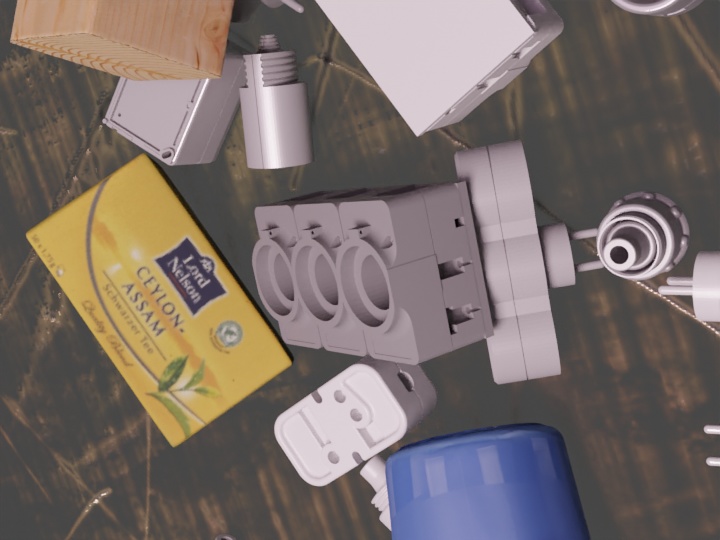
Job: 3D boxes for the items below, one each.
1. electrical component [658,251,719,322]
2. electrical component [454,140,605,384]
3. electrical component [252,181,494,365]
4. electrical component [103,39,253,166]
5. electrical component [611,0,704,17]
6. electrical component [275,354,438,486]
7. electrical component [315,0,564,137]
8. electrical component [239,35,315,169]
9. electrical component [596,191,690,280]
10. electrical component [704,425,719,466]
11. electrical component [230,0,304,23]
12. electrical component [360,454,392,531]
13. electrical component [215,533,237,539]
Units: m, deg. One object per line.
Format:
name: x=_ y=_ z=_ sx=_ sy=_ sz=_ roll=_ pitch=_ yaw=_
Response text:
electrical component: x=0.195 y=0.008 z=0.552 sx=0.079 sy=0.077 sz=0.044 roll=1 pitch=105 yaw=29
electrical component: x=0.102 y=-0.007 z=0.617 sx=0.074 sy=0.052 sz=0.138 roll=-10 pitch=99 yaw=7
electrical component: x=0.000 y=0.000 z=0.633 sx=0.150 sy=0.062 sz=0.089 roll=3 pitch=107 yaw=57
electrical component: x=-0.112 y=-0.123 z=0.702 sx=0.062 sy=0.061 sz=0.096 roll=32 pitch=109 yaw=18
electrical component: x=0.152 y=-0.157 z=0.549 sx=0.055 sy=0.047 sz=0.055 roll=8 pitch=108 yaw=27
electrical component: x=0.000 y=0.091 z=0.696 sx=0.095 sy=0.059 sz=0.053 roll=-37 pitch=84 yaw=32
electrical component: x=0.031 y=-0.164 z=0.605 sx=0.089 sy=0.062 sz=0.150 roll=-40 pitch=83 yaw=31
electrical component: x=-0.054 y=-0.107 z=0.680 sx=0.043 sy=0.043 sz=0.081 roll=2 pitch=105 yaw=29
electrical component: x=0.149 y=-0.015 z=0.581 sx=0.048 sy=0.062 sz=0.048 roll=8 pitch=107 yaw=27
electrical component: x=0.223 y=0.096 z=0.576 sx=0.074 sy=0.052 sz=0.138 roll=-1 pitch=103 yaw=29
electrical component: x=-0.061 y=-0.187 z=0.662 sx=0.079 sy=0.043 sz=0.077 roll=36 pitch=118 yaw=16
electrical component: x=0.028 y=0.148 z=0.706 sx=0.062 sy=0.043 sz=0.043 roll=42 pitch=120 yaw=15
electrical component: x=-0.108 y=0.226 z=0.804 sx=0.043 sy=0.043 sz=0.062 roll=30 pitch=115 yaw=19
